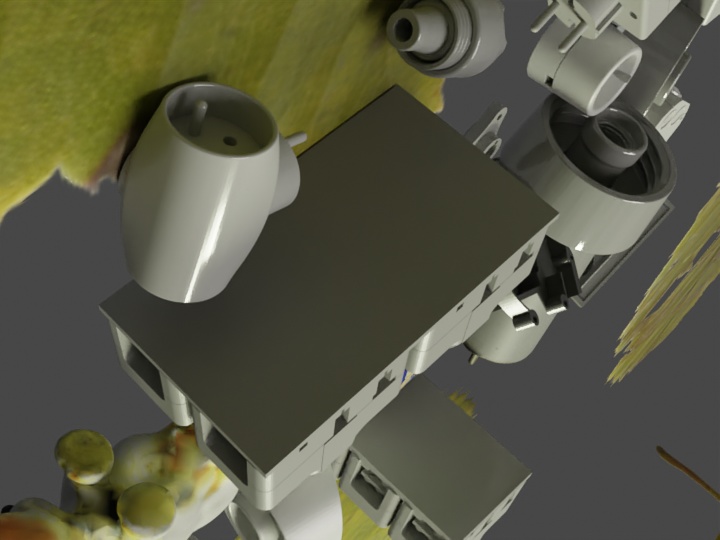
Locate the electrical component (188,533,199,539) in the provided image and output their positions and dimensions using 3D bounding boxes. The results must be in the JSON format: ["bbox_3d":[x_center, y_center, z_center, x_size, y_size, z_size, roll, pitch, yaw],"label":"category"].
[{"bbox_3d":[-0.131,0.194,0.672,0.061,0.062,0.096,-34,157,-36],"label":"electrical component"}]

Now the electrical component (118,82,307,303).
[{"bbox_3d":[-0.051,-0.035,0.425,0.079,0.044,0.077,-30,154,-43],"label":"electrical component"}]

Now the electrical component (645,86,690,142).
[{"bbox_3d":[0.212,-0.117,0.833,0.080,0.051,0.080,-42,160,-19],"label":"electrical component"}]

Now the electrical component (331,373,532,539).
[{"bbox_3d":[0.034,0.137,0.785,0.089,0.150,0.061,-34,155,-37],"label":"electrical component"}]

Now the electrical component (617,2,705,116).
[{"bbox_3d":[0.192,-0.147,0.750,0.099,0.064,0.099,-56,171,-14],"label":"electrical component"}]

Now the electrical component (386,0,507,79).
[{"bbox_3d":[0.035,-0.107,0.478,0.062,0.043,0.043,-18,145,-54],"label":"electrical component"}]

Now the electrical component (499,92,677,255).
[{"bbox_3d":[0.152,-0.071,0.692,0.108,0.108,0.060,-31,162,-41],"label":"electrical component"}]

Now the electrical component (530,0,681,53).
[{"bbox_3d":[0.121,-0.146,0.555,0.076,0.066,0.047,-48,161,-2],"label":"electrical component"}]

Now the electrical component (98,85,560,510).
[{"bbox_3d":[-0.011,0.010,0.506,0.186,0.105,0.060,-39,159,-24],"label":"electrical component"}]

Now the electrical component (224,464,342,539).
[{"bbox_3d":[-0.052,0.151,0.715,0.064,0.099,0.099,-30,155,-28],"label":"electrical component"}]

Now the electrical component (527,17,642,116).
[{"bbox_3d":[0.138,-0.127,0.656,0.055,0.047,0.055,-42,160,-19],"label":"electrical component"}]

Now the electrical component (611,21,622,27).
[{"bbox_3d":[0.157,-0.164,0.623,0.043,0.043,0.081,-52,166,10],"label":"electrical component"}]

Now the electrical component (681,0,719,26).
[{"bbox_3d":[0.273,-0.206,0.755,0.083,0.076,0.047,-39,159,-26],"label":"electrical component"}]

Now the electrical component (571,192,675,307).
[{"bbox_3d":[0.200,-0.039,0.929,0.121,0.078,0.063,-45,-170,-9],"label":"electrical component"}]
